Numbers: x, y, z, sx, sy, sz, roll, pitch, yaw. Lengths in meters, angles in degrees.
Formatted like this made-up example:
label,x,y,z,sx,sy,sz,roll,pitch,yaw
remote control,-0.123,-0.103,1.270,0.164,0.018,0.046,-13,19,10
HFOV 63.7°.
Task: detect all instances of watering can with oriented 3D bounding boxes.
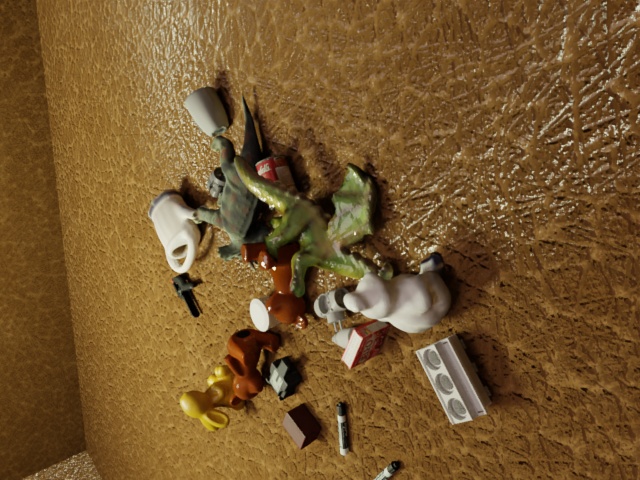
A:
label,x,y,z,sx,sy,sz,roll,pitch,yaw
watering can,-0.396,-0.053,1.463,0.105,0.228,0.340,-14,-29,-37

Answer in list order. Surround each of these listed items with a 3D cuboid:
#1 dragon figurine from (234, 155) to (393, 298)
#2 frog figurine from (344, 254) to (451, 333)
label,x,y,z,sx,sy,sz,roll,pitch,yaw
dragon figurine,0.003,-0.049,0.974,0.240,0.413,0.122,-34,-11,21
frog figurine,0.125,0.100,0.823,0.161,0.123,0.136,-17,-3,-39
